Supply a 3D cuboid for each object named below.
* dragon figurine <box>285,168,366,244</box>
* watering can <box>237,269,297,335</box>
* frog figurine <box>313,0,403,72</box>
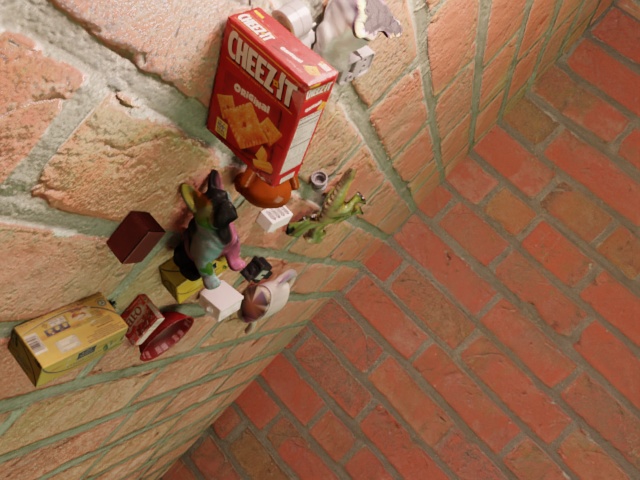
[{"bbox_3d":[0.005,-0.078,1.546,0.244,0.123,0.404,-35,163,-9],"label":"dragon figurine"},{"bbox_3d":[-0.206,0.235,1.789,0.343,0.105,0.225,-52,164,20],"label":"watering can"},{"bbox_3d":[0.040,-0.361,0.891,0.159,0.121,0.140,-7,-150,48],"label":"frog figurine"}]
